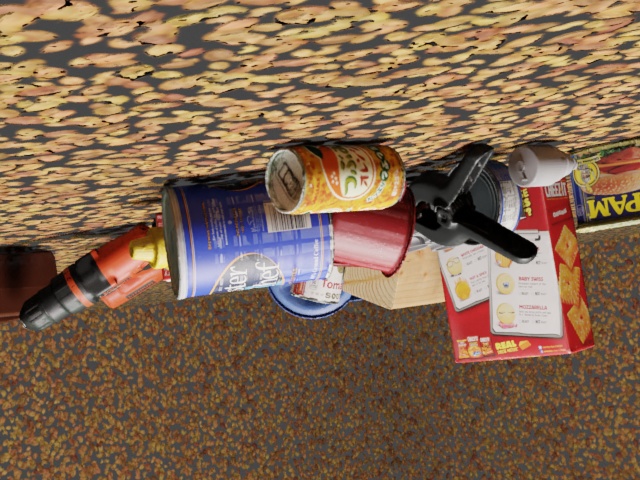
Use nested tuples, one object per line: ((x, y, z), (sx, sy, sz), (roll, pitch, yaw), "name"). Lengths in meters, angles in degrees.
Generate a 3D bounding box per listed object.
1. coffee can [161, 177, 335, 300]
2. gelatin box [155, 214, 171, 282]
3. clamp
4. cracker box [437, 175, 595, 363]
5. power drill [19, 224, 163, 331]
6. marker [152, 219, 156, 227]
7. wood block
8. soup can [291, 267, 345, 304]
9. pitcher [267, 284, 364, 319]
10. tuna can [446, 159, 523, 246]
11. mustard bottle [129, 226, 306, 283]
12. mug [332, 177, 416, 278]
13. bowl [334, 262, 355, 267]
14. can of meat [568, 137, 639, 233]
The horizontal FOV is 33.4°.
((-0.067, -0.005, 0.974), (0.140, 0.103, 0.103), (-7, 175, -14), "coffee can")
((-0.129, 0.003, 1.154), (0.089, 0.073, 0.030), (-7, 175, -1), "gelatin box")
((0.130, -0.040, 1.024), (0.039, 0.120, 0.172), (-27, -159, -31), "clamp")
((0.232, 0.036, 1.300), (0.164, 0.214, 0.071), (-12, 176, 41), "cracker box")
((-0.259, 0.049, 1.286), (0.184, 0.057, 0.187), (-31, 178, 2), "power drill")
((-0.177, -0.011, 1.233), (0.020, 0.020, 0.121), (-8, 175, -1), "marker")
((0.138, 0.031, 1.440), (0.091, 0.090, 0.205), (20, -164, 42), "wood block")
((0.002, 0.029, 1.422), (0.068, 0.102, 0.068), (11, -178, -1), "soup can")
((-0.014, 0.039, 1.581), (0.145, 0.149, 0.243), (-23, 178, 2), "pitcher")
((0.161, -0.038, 1.067), (0.033, 0.086, 0.086), (-7, 176, -34), "tuna can")
((-0.096, 0.002, 1.064), (0.191, 0.096, 0.058), (-5, 150, -26), "mustard bottle")
((0.043, -0.024, 1.038), (0.081, 0.093, 0.117), (12, 131, -15), "mug")
((-0.008, 0.001, 1.201), (0.162, 0.055, 0.162), (3, 178, 0), "bowl")
((0.309, -0.057, 1.095), (0.102, 0.084, 0.057), (-10, 175, 22), "can of meat")
